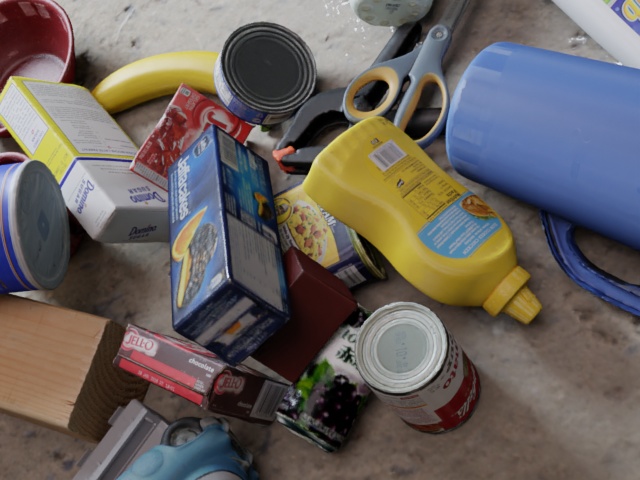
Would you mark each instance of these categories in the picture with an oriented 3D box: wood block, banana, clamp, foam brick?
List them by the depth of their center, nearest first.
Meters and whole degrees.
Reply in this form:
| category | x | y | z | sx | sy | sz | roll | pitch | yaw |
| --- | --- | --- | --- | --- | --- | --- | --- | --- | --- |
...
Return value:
| category | x | y | z | sx | sy | sz | roll | pitch | yaw |
| --- | --- | --- | --- | --- | --- | --- | --- | --- | --- |
| foam brick | -0.020 | 0.054 | 0.784 | 0.078 | 0.053 | 0.051 | -51 | 21 | 10 |
| wood block | -0.251 | 0.098 | 0.884 | 0.206 | 0.090 | 0.091 | 12 | 72 | 25 |
| clamp | 0.045 | -0.098 | 0.888 | 0.171 | 0.039 | 0.120 | -38 | 55 | 0 |
| banana | -0.129 | -0.141 | 0.976 | 0.198 | 0.037 | 0.069 | 7 | 69 | 24 |

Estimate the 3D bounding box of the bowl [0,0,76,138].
| category | x | y | z | sx | sy | sz | roll | pitch | yaw |
| --- | --- | --- | --- | --- | --- | --- | --- | --- | --- |
| bowl | -0.297 | -0.158 | 1.040 | 0.162 | 0.055 | 0.162 | -9 | 64 | 18 |

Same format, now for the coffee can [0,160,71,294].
| category | x | y | z | sx | sy | sz | roll | pitch | yaw |
| --- | --- | --- | --- | --- | --- | --- | --- | --- | --- |
| coffee can | -0.282 | -0.004 | 0.839 | 0.140 | 0.103 | 0.103 | -7 | 64 | 8 |

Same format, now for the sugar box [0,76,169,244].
| category | x | y | z | sx | sy | sz | roll | pitch | yaw |
| --- | --- | --- | --- | --- | --- | --- | --- | --- | --- |
| sugar box | -0.199 | -0.069 | 0.926 | 0.176 | 0.093 | 0.048 | 50 | 117 | 25 |

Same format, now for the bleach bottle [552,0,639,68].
| category | x | y | z | sx | sy | sz | roll | pitch | yaw |
| --- | --- | --- | --- | --- | --- | --- | --- | --- | --- |
| bleach bottle | 0.273 | -0.168 | 0.816 | 0.102 | 0.068 | 0.251 | -39 | 61 | 1 |

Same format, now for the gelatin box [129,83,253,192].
| category | x | y | z | sx | sy | sz | roll | pitch | yaw |
| --- | --- | --- | --- | --- | --- | --- | --- | --- | --- |
| gelatin box | -0.109 | -0.079 | 0.913 | 0.073 | 0.030 | 0.089 | 31 | 63 | -8 |

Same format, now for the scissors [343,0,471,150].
| category | x | y | z | sx | sy | sz | roll | pitch | yaw |
| --- | --- | --- | --- | --- | --- | --- | --- | --- | --- |
| scissors | 0.078 | -0.162 | 0.882 | 0.096 | 0.016 | 0.201 | 6 | 64 | 15 |

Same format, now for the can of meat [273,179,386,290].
| category | x | y | z | sx | sy | sz | roll | pitch | yaw |
| --- | --- | --- | --- | --- | --- | --- | --- | --- | --- |
| can of meat | -0.006 | 0.001 | 0.851 | 0.084 | 0.057 | 0.102 | -27 | 59 | 11 |

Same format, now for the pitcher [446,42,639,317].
| category | x | y | z | sx | sy | sz | roll | pitch | yaw |
| --- | --- | --- | --- | --- | --- | --- | --- | --- | --- |
| pitcher | 0.213 | -0.051 | 0.756 | 0.243 | 0.145 | 0.149 | 23 | 64 | 32 |

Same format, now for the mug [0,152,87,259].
| category | x | y | z | sx | sy | sz | roll | pitch | yaw |
| --- | --- | --- | --- | --- | --- | --- | --- | --- | --- |
| mug | -0.253 | -0.019 | 0.943 | 0.117 | 0.081 | 0.093 | -4 | 65 | 20 |

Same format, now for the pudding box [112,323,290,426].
| category | x | y | z | sx | sy | sz | roll | pitch | yaw |
| --- | --- | --- | --- | --- | --- | --- | --- | --- | --- |
| pudding box | -0.087 | 0.102 | 0.803 | 0.090 | 0.113 | 0.039 | 21 | 83 | 28 |

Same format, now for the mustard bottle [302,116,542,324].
| category | x | y | z | sx | sy | sz | roll | pitch | yaw |
| --- | --- | --- | --- | --- | --- | --- | --- | --- | --- |
| mustard bottle | 0.085 | -0.007 | 0.787 | 0.192 | 0.058 | 0.096 | 41 | 44 | 13 |

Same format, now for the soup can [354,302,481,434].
| category | x | y | z | sx | sy | sz | roll | pitch | yaw |
| --- | --- | --- | --- | --- | --- | --- | --- | --- | --- |
| soup can | 0.070 | 0.091 | 0.752 | 0.069 | 0.102 | 0.068 | -9 | 63 | 17 |

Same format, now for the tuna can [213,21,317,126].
| category | x | y | z | sx | sy | sz | roll | pitch | yaw |
| --- | --- | --- | --- | --- | --- | --- | --- | --- | --- |
| tuna can | -0.048 | -0.143 | 0.922 | 0.086 | 0.034 | 0.086 | 6 | 71 | -17 |
